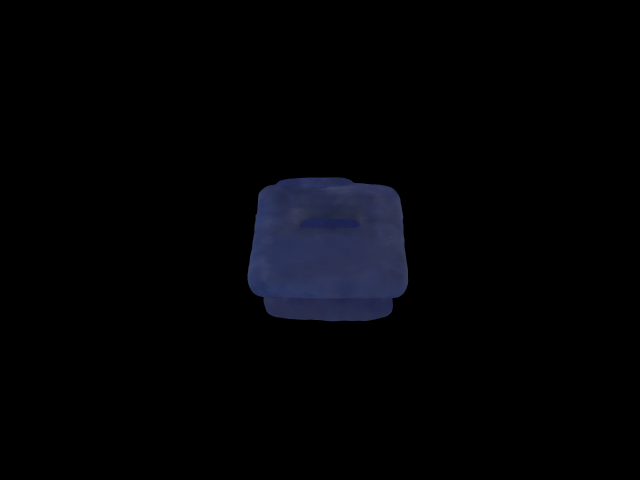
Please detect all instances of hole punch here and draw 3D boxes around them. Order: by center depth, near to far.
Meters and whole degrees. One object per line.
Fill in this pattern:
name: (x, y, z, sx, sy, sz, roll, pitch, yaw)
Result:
hole punch: (0.004, 0.001, 0.400, 0.108, 0.091, 0.101, 0, 74, 0)
